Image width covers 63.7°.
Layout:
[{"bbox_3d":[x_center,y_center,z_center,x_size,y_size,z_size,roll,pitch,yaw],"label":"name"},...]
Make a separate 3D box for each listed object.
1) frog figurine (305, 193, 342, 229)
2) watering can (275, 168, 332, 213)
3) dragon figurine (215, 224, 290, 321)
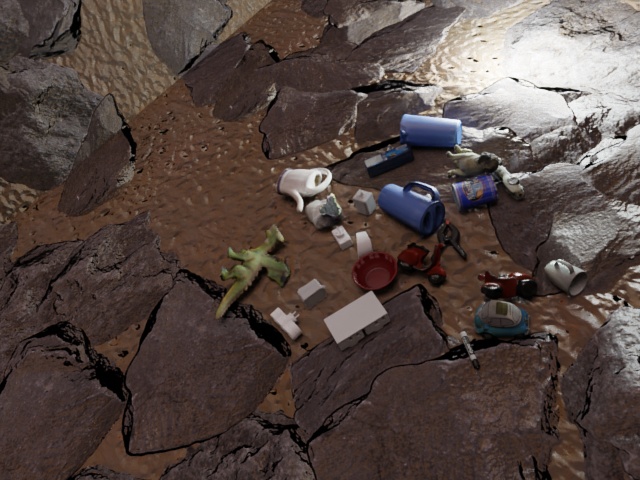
[{"bbox_3d":[0.006,-0.103,2.056,0.157,0.122,0.140,-28,41,52],"label":"frog figurine"},{"bbox_3d":[-0.089,-0.219,2.150,0.224,0.102,0.355,5,34,26],"label":"watering can"},{"bbox_3d":[-0.236,0.123,1.947,0.243,0.119,0.419,3,60,15],"label":"dragon figurine"}]
